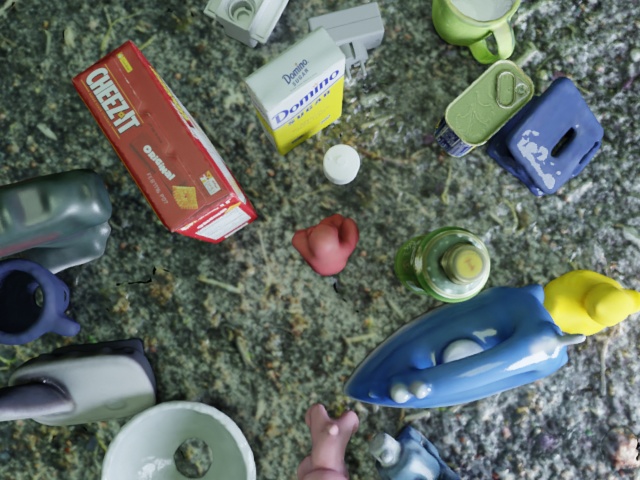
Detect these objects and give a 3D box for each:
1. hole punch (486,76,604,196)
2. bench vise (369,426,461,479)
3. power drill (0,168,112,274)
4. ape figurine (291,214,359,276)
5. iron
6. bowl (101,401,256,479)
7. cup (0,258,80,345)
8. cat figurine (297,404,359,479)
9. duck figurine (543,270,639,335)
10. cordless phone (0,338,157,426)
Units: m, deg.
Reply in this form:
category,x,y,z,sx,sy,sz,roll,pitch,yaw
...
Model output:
category,x,y,z,sx,sy,sz,roll,pitch,yaw
hole punch,0.267,-0.116,0.657,0.101,0.091,0.109,41,88,2
bench vise,0.132,0.290,0.573,0.207,0.219,0.121,24,87,1
power drill,-0.314,-0.005,0.588,0.229,0.208,0.076,-21,87,-1
ape figurine,0.006,0.002,0.649,0.078,0.092,0.076,6,87,0
iron,0.149,0.135,0.619,0.258,0.141,0.119,-21,88,-1
bowl,-0.151,0.258,0.644,0.167,0.074,0.167,0,87,0
cup,-0.310,0.072,0.641,0.117,0.095,0.092,26,87,1
cat figurine,0.008,0.257,0.624,0.067,0.117,0.128,6,87,0
duck figurine,0.311,0.073,0.651,0.104,0.086,0.077,-6,87,-1
cordless phone,-0.261,0.161,0.592,0.147,0.185,0.094,-11,87,-1
